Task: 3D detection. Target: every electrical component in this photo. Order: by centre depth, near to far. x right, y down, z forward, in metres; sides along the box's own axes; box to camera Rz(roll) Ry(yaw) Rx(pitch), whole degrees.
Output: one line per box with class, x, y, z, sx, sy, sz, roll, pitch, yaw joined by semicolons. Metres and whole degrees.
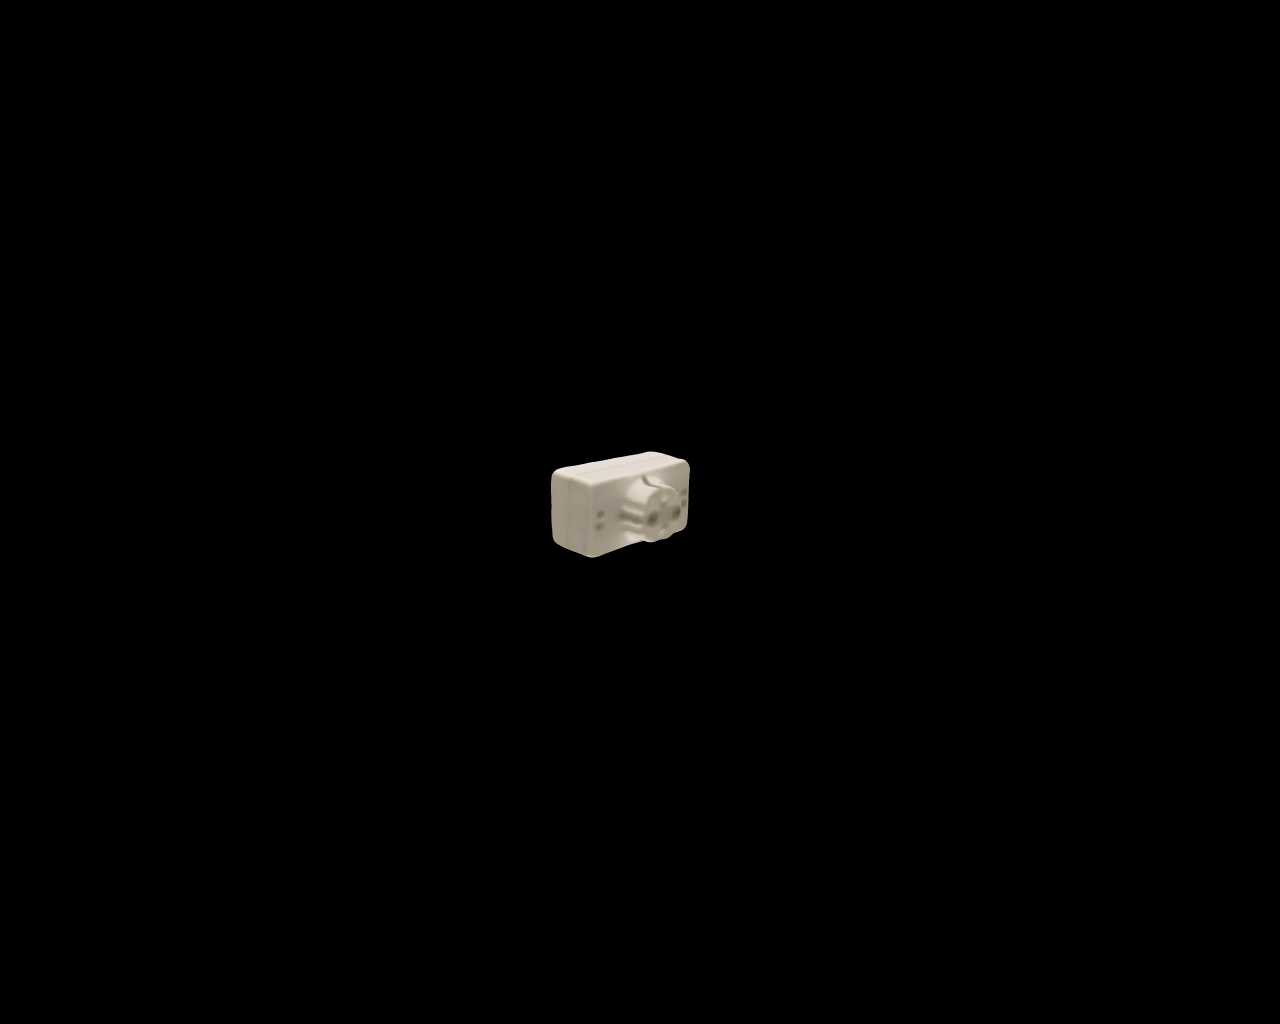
electrical component;0.001;-0.003;0.650;0.083;0.047;0.076;-14;22;-40
